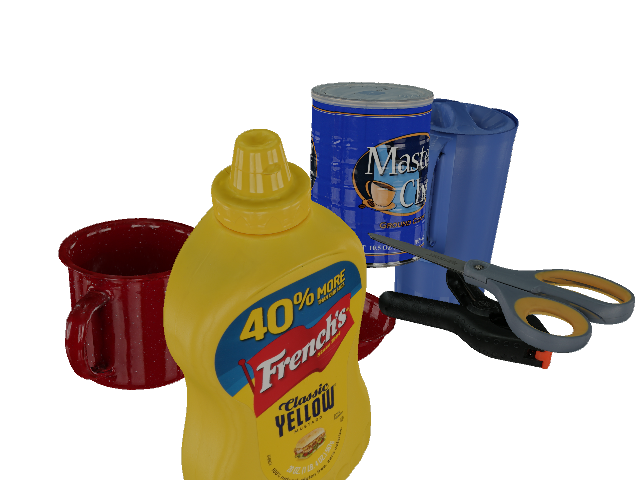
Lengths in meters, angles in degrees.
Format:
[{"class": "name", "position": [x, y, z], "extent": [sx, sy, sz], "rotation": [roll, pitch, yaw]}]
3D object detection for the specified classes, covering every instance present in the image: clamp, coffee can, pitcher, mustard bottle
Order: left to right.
[{"class": "mustard bottle", "position": [-0.022, 0.038, 0.475], "extent": [0.096, 0.192, 0.058], "rotation": [-24, 40, -28]}, {"class": "coffee can", "position": [0.041, -0.059, 0.912], "extent": [0.103, 0.140, 0.103], "rotation": [2, 16, -1]}, {"class": "pitcher", "position": [0.145, -0.033, 1.243], "extent": [0.149, 0.243, 0.145], "rotation": [-6, 26, -20]}, {"class": "clamp", "position": [0.155, 0.071, 1.031], "extent": [0.172, 0.039, 0.120], "rotation": [24, 36, 29]}]

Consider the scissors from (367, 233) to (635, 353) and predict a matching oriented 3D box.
[{"class": "scissors", "position": [0.110, 0.033, 0.733], "extent": [0.202, 0.016, 0.096], "rotation": [11, 31, 22]}]

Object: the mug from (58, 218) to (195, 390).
[{"class": "mug", "position": [-0.119, 0.045, 0.661], "extent": [0.093, 0.081, 0.117], "rotation": [10, 25, 18]}]

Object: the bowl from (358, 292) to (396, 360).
[{"class": "bowl", "position": [0.011, 0.111, 1.323], "extent": [0.162, 0.055, 0.162], "rotation": [4, 23, -2]}]
